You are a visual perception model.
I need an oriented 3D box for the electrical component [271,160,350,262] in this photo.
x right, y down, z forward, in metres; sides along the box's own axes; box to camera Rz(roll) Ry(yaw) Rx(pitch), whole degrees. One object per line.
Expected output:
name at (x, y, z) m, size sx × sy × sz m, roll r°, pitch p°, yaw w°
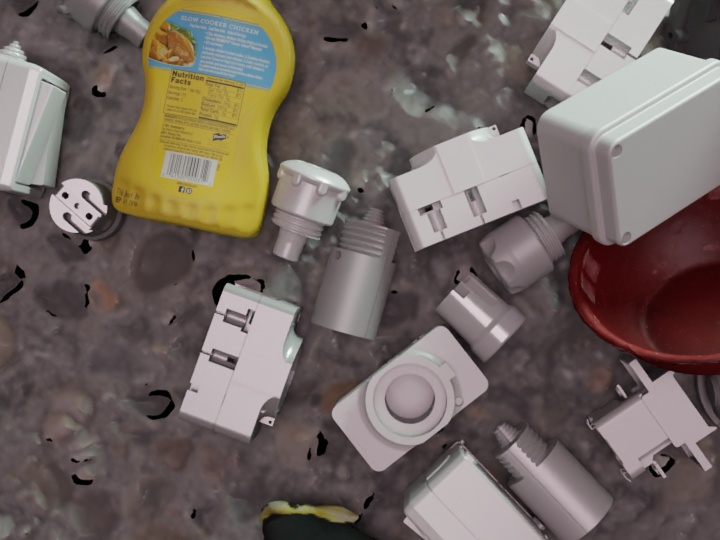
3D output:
electrical component at (-0.037, -0.037, 0.691) m, size 0.048 × 0.048 × 0.062 m, roll 22°, pitch 97°, yaw 3°

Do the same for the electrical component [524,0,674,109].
electrical component at (0.146, -0.143, 0.681) m, size 0.056 × 0.050 × 0.089 m, roll 33°, pitch 90°, yaw 2°

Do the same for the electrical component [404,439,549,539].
electrical component at (0.075, 0.164, 0.673) m, size 0.061 × 0.062 × 0.096 m, roll -44°, pitch 88°, yaw 1°

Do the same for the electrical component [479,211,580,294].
electrical component at (0.111, -0.017, 0.684) m, size 0.062 × 0.043 × 0.043 m, roll -33°, pitch 88°, yaw 0°

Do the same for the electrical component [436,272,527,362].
electrical component at (0.077, 0.029, 0.687) m, size 0.046 × 0.040 × 0.040 m, roll 44°, pitch 91°, yaw 7°

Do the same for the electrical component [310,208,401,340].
electrical component at (0.000, 0.000, 0.688) m, size 0.043 × 0.043 × 0.081 m, roll 16°, pitch 90°, yaw 3°

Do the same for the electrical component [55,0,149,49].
electrical component at (-0.162, -0.170, 0.698) m, size 0.062 × 0.048 × 0.048 m, roll 39°, pitch 91°, yaw -4°

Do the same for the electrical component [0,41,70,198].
electrical component at (-0.224, -0.098, 0.690) m, size 0.061 × 0.062 × 0.096 m, roll 14°, pitch 90°, yaw 2°

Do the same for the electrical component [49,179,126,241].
electrical component at (-0.176, -0.040, 0.695) m, size 0.040 × 0.046 × 0.040 m, roll 0°, pitch 89°, yaw 2°

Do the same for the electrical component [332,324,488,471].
electrical component at (0.031, 0.079, 0.679) m, size 0.089 × 0.056 × 0.050 m, roll -38°, pitch 88°, yaw 1°

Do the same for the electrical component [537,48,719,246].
electrical component at (0.169, -0.074, 0.642) m, size 0.113 × 0.057 × 0.078 m, roll -30°, pitch 126°, yaw -21°

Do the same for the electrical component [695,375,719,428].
electrical component at (0.256, 0.070, 0.673) m, size 0.080 × 0.051 × 0.080 m, roll 0°, pitch 89°, yaw 2°

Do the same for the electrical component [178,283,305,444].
electrical component at (-0.071, 0.060, 0.687) m, size 0.056 × 0.050 × 0.089 m, roll 20°, pitch 90°, yaw 3°

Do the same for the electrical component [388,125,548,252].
electrical component at (0.067, -0.054, 0.683) m, size 0.089 × 0.050 × 0.055 m, roll -22°, pitch 89°, yaw 2°

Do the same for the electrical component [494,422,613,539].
electrical component at (0.116, 0.129, 0.681) m, size 0.043 × 0.043 × 0.081 m, roll -44°, pitch 88°, yaw 1°

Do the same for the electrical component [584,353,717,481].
electrical component at (0.181, 0.096, 0.680) m, size 0.064 × 0.042 × 0.081 m, roll -35°, pitch 87°, yaw 3°
